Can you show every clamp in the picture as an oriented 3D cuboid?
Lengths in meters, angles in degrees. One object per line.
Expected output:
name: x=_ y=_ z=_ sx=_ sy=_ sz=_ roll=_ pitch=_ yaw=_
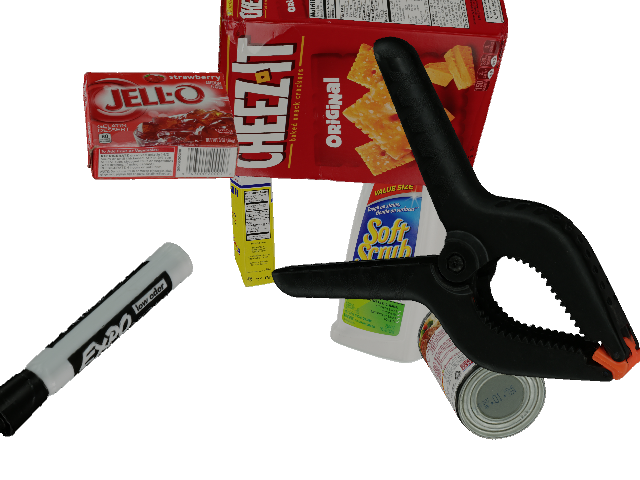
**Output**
clamp: x=0.078 y=-0.002 z=0.566 sx=0.210 sy=0.165 sz=0.036 roll=29 pitch=25 yaw=25

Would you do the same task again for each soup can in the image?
soup can: x=0.118 y=0.092 z=0.789 sx=0.068 sy=0.068 sz=0.102 roll=0 pitch=21 yaw=-11

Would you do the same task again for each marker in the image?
marker: x=-0.100 y=0.041 z=0.462 sx=0.020 sy=0.020 sz=0.121 roll=0 pitch=33 yaw=42

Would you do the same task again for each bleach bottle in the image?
bleach bottle: x=0.071 y=-0.017 z=1.008 sx=0.103 sy=0.251 sz=0.067 roll=15 pitch=19 yaw=32

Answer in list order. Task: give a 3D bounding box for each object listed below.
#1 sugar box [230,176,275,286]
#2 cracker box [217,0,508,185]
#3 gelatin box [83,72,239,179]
sugar box: x=-0.086 y=-0.041 z=1.326 sx=0.048 sy=0.176 sz=0.093 roll=-9 pitch=24 yaw=-11
cracker box: x=0.026 y=-0.122 z=0.841 sx=0.213 sy=0.072 sz=0.164 roll=2 pitch=-41 yaw=-5
gelatin box: x=-0.099 y=-0.072 z=0.655 sx=0.089 sy=0.030 sz=0.073 roll=-1 pitch=45 yaw=-15
